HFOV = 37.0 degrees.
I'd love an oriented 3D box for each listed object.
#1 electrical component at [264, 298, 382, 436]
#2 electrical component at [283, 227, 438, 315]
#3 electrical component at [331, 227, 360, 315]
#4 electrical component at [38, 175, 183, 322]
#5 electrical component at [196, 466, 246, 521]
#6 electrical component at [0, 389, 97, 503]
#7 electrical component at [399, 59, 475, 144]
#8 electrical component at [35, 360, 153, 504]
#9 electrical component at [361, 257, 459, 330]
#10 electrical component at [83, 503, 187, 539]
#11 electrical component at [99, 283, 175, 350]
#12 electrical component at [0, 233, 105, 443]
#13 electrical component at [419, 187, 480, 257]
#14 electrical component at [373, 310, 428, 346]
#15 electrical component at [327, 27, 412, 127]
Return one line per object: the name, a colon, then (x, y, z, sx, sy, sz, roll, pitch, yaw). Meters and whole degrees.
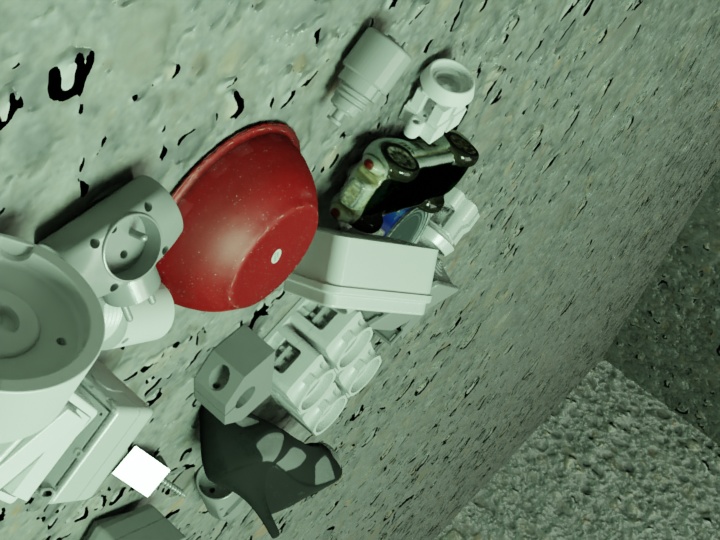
electrical component: (-0.040, 0.096, 1.086, 0.105, 0.060, 0.186, -48, 161, -12)
electrical component: (0.000, 0.000, 0.898, 0.113, 0.078, 0.057, 7, 96, -38)
electrical component: (-0.013, 0.003, 0.983, 0.057, 0.058, 0.078, -49, 162, -17)
electrical component: (-0.144, -0.004, 0.649, 0.077, 0.044, 0.079, -40, 133, -31)
electrical component: (-0.132, 0.216, 1.121, 0.079, 0.043, 0.077, -45, 160, -21)
electrical component: (-0.219, 0.101, 0.668, 0.096, 0.061, 0.061, -48, 161, -13)
electrical component: (0.069, -0.146, 0.916, 0.066, 0.048, 0.055, -37, 164, -37)
electrical component: (-0.199, 0.115, 0.740, 0.096, 0.062, 0.061, -53, 162, 4)
electrical component: (0.045, 0.020, 1.123, 0.100, 0.048, 0.100, -32, 166, 14)
electrical component: (-0.215, 0.258, 0.971, 0.061, 0.061, 0.096, -58, 161, 17)
electrical component: (-0.162, 0.029, 0.697, 0.043, 0.043, 0.081, -58, 161, 18)
electrical component: (-0.192, 0.039, 0.550, 0.108, 0.108, 0.060, -27, 156, -51)
electrical component: (0.084, -0.051, 1.111, 0.057, 0.058, 0.078, -53, 162, -5)
electrical component: (0.045, 0.039, 1.211, 0.081, 0.042, 0.063, -47, 159, -16)
electrical component: (0.004, -0.139, 0.780, 0.078, 0.040, 0.040, -53, 162, 5)
